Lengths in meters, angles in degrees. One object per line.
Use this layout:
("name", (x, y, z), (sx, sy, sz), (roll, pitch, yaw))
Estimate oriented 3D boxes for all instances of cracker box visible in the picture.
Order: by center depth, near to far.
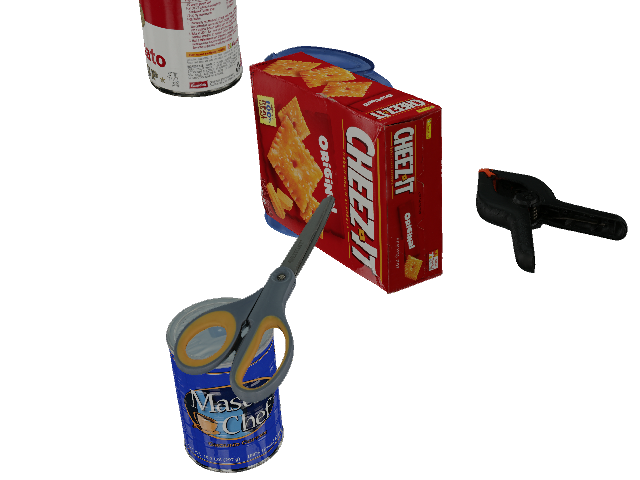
("cracker box", (0.020, -0.068, 0.989), (0.072, 0.164, 0.214), (-20, 32, -28))

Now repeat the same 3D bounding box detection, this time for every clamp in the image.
("clamp", (0.220, -0.029, 1.065), (0.120, 0.039, 0.171), (-9, 34, -15))

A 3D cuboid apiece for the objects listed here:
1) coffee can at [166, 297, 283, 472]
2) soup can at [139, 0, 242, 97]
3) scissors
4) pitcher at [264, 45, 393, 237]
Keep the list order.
("coffee can", (-0.092, 0.142, 1.051), (0.103, 0.140, 0.103), (-3, 33, 2))
("soup can", (-0.088, -0.157, 0.718), (0.068, 0.102, 0.068), (-1, 36, 0))
("scissors", (-0.049, 0.036, 0.800), (0.096, 0.201, 0.016), (1, -44, 11))
("pitcher", (0.000, -0.127, 1.415), (0.144, 0.243, 0.149), (-2, 24, -21))
